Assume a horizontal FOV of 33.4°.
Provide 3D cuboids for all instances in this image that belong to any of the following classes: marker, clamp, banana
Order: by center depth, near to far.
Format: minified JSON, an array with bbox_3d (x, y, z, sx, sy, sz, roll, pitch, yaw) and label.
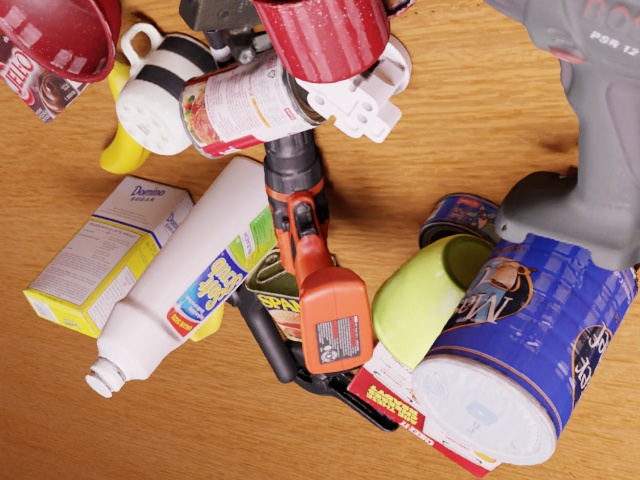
[{"bbox_3d":[-0.075,-0.140,0.874,0.020,0.020,0.121,23,156,23],"label":"marker"},{"bbox_3d":[-0.188,-0.113,1.039,0.070,0.037,0.198,48,152,18],"label":"banana"},{"bbox_3d":[-0.081,0.060,1.150,0.165,0.036,0.210,38,148,21],"label":"clamp"},{"bbox_3d":[0.016,0.157,1.190,0.172,0.039,0.120,8,128,48],"label":"clamp"}]

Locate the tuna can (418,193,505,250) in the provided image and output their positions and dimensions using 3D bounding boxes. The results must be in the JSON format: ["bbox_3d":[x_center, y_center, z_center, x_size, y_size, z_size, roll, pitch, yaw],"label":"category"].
[{"bbox_3d":[0.124,0.004,0.870,0.086,0.033,0.086,27,149,18],"label":"tuna can"}]

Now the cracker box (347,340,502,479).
[{"bbox_3d":[0.131,0.124,0.995,0.164,0.072,0.214,34,151,6],"label":"cracker box"}]

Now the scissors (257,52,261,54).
[{"bbox_3d":[-0.069,-0.198,0.808,0.201,0.016,0.096,49,149,-20],"label":"scissors"}]

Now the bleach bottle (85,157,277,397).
[{"bbox_3d":[-0.120,0.041,0.960,0.068,0.250,0.102,25,148,21],"label":"bleach bottle"}]

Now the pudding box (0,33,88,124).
[{"bbox_3d":[-0.272,-0.169,1.040,0.090,0.039,0.114,46,149,-15],"label":"pudding box"}]

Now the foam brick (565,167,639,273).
[{"bbox_3d":[0.194,-0.003,0.766,0.078,0.053,0.051,32,150,8],"label":"foam brick"}]

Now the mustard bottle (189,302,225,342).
[{"bbox_3d":[-0.180,0.028,1.172,0.192,0.058,0.096,34,141,42],"label":"mustard bottle"}]

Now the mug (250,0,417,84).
[{"bbox_3d":[0.011,-0.163,0.713,0.117,0.093,0.081,-16,141,9],"label":"mug"}]

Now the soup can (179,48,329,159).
[{"bbox_3d":[-0.050,-0.109,0.834,0.102,0.068,0.068,-14,126,30],"label":"soup can"}]

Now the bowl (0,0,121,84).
[{"bbox_3d":[-0.225,-0.213,0.911,0.162,0.055,0.162,27,149,17],"label":"bowl"}]

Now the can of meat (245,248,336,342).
[{"bbox_3d":[-0.012,0.060,1.070,0.102,0.057,0.084,6,141,43],"label":"can of meat"}]

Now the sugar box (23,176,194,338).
[{"bbox_3d":[-0.212,0.014,1.095,0.093,0.176,0.048,16,142,34],"label":"sugar box"}]

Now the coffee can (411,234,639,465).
[{"bbox_3d":[0.140,0.065,0.721,0.103,0.140,0.103,27,149,18],"label":"coffee can"}]

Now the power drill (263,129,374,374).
[{"bbox_3d":[-0.006,0.001,0.883,0.057,0.188,0.184,-12,133,-3],"label":"power drill"}]
